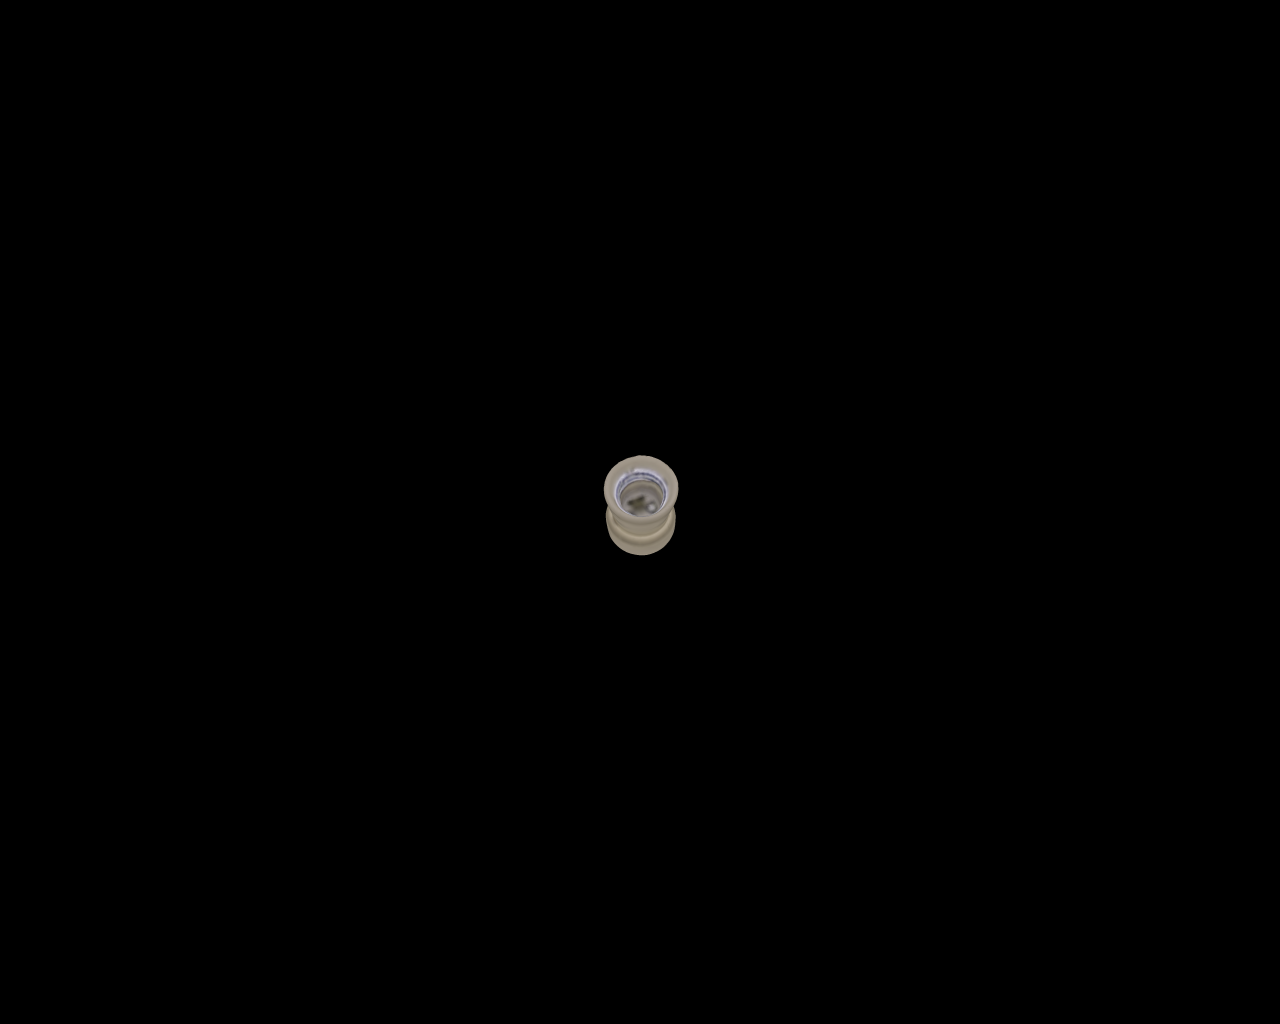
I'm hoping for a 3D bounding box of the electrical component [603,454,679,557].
[{"bbox_3d":[0.001,-0.003,0.650,0.045,0.045,0.055,0,-27,0],"label":"electrical component"}]
